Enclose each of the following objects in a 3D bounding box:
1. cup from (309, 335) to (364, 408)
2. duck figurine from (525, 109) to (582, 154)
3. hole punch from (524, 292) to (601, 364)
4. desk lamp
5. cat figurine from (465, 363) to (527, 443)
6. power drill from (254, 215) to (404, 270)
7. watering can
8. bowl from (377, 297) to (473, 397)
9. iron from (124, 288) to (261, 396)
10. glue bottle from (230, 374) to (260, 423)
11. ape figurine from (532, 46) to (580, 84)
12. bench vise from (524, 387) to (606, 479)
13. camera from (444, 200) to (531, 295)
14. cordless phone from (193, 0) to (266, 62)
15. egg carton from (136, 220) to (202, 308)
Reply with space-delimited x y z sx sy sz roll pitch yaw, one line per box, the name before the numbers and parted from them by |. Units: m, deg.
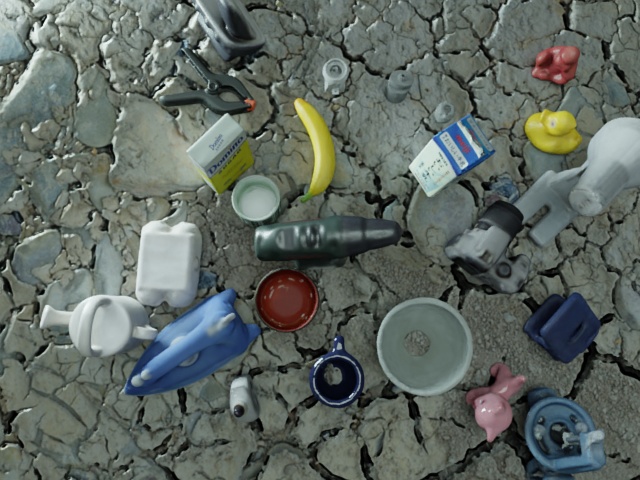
cup | 0.027 0.222 0.983 0.091 0.095 0.118 3 83 -3
duck figurine | 0.444 -0.208 1.063 0.104 0.086 0.077 30 82 1
hole punch | 0.440 0.155 1.016 0.101 0.091 0.109 43 83 3
desk lamp | 0.461 -0.094 0.986 0.203 0.213 0.118 -43 87 -7
cat figurine | 0.306 0.277 0.980 0.067 0.117 0.128 44 83 3
power drill | 0.009 0.003 0.952 0.229 0.208 0.076 -5 83 -3
watering can | -0.356 0.140 0.922 0.173 0.194 0.101 -12 84 -4
bowl | 0.178 0.185 1.006 0.167 0.074 0.167 0 83 -3
iron | -0.230 0.189 0.950 0.258 0.141 0.118 -35 86 -7
glue bottle | -0.126 0.265 0.930 0.037 0.173 0.078 -15 84 -4
ape figurine | 0.454 -0.336 1.077 0.076 0.092 0.078 -33 86 -6
bench vise | 0.411 0.354 0.925 0.121 0.219 0.207 -19 84 -5
camera | 0.320 0.007 1.023 0.143 0.100 0.137 36 83 2
cordless phone | -0.167 -0.412 1.005 0.094 0.185 0.147 -37 86 -6
egg carton | -0.263 0.042 1.002 0.107 0.069 0.150 3 83 -3
